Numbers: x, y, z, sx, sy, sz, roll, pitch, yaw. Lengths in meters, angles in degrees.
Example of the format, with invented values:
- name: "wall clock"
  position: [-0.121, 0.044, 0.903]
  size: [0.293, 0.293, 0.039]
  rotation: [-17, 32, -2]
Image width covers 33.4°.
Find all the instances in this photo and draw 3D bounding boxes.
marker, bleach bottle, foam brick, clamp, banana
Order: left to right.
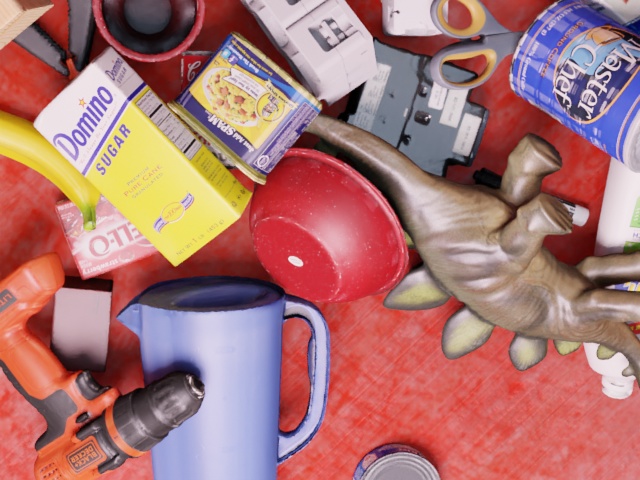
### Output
- name: "banana"
  position: [-0.267, -0.080, 0.934]
  size: [0.198, 0.069, 0.037]
  rotation: [28, 123, 1]
- name: "clamp"
  position: [-0.261, -0.238, 0.926]
  size: [0.164, 0.036, 0.210]
  rotation: [-14, 103, 2]
- name: "foam brick"
  position: [-0.217, 0.076, 0.970]
  size: [0.053, 0.051, 0.078]
  rotation: [6, 97, -11]
- name: "marker"
  position: [0.204, -0.042, 1.036]
  size: [0.121, 0.020, 0.020]
  rotation: [20, 94, -11]
- name: "bleach bottle"
  position: [0.311, 0.038, 1.022]
  size: [0.102, 0.068, 0.251]
  rotation: [1, 114, -2]

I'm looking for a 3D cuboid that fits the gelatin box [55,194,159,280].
- name: "gelatin box"
  position: [-0.186, -0.013, 0.972]
  size: [0.089, 0.030, 0.073]
  rotation: [-20, 101, -5]

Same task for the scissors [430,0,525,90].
- name: "scissors"
  position: [0.172, -0.198, 0.975]
  size: [0.201, 0.016, 0.096]
  rotation: [-28, 103, -29]

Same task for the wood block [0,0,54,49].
- name: "wood block"
  position: [-0.327, -0.244, 0.862]
  size: [0.091, 0.090, 0.206]
  rotation: [-36, 101, 12]

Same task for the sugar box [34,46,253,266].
- name: "sugar box"
  position: [-0.151, -0.069, 0.912]
  size: [0.176, 0.048, 0.093]
  rotation: [44, 123, -15]

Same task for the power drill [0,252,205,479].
- name: "power drill"
  position: [-0.206, 0.107, 0.899]
  size: [0.185, 0.057, 0.187]
  rotation: [-34, 88, 22]

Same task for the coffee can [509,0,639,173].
- name: "coffee can"
  position: [0.253, -0.138, 0.944]
  size: [0.102, 0.140, 0.103]
  rotation: [-29, 142, -26]

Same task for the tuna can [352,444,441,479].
- name: "tuna can"
  position: [0.075, 0.245, 1.048]
  size: [0.086, 0.034, 0.086]
  rotation: [-1, 98, -9]

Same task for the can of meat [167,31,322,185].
- name: "can of meat"
  position: [-0.060, -0.111, 0.883]
  size: [0.102, 0.057, 0.084]
  rotation: [41, 96, 12]

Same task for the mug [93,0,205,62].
- name: "mug"
  position: [-0.146, -0.212, 0.925]
  size: [0.093, 0.081, 0.117]
  rotation: [11, 96, -10]

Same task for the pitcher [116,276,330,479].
- name: "pitcher"
  position: [-0.085, 0.158, 0.965]
  size: [0.144, 0.149, 0.243]
  rotation: [-14, 108, -48]

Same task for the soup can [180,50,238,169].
- name: "soup can"
  position: [-0.092, -0.117, 0.955]
  size: [0.068, 0.068, 0.102]
  rotation: [1, 99, -9]

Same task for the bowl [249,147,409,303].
- name: "bowl"
  position: [-0.006, 0.001, 0.925]
  size: [0.162, 0.162, 0.055]
  rotation: [51, 54, -12]
